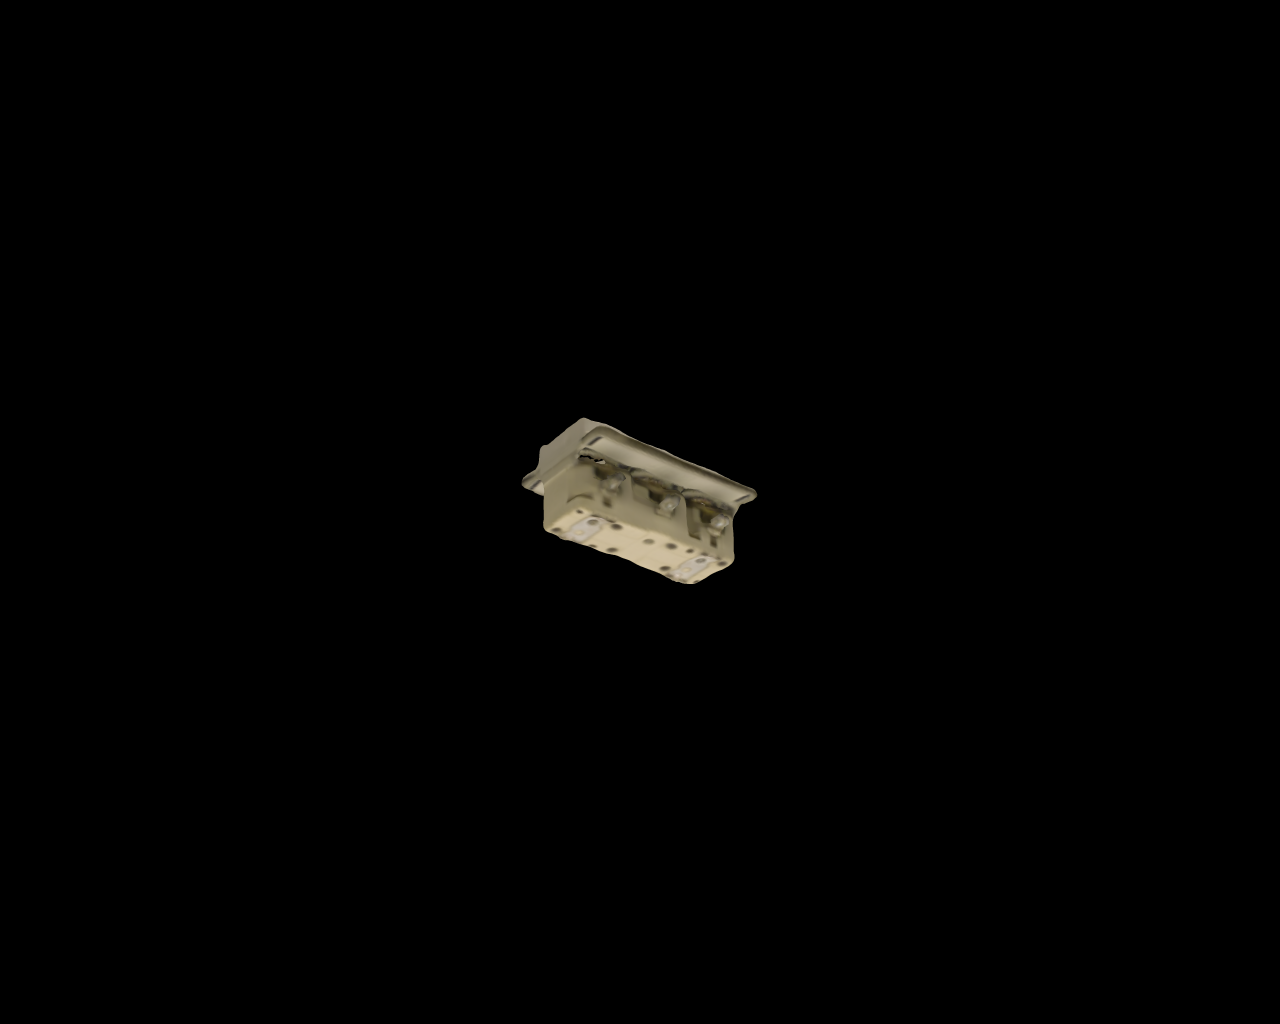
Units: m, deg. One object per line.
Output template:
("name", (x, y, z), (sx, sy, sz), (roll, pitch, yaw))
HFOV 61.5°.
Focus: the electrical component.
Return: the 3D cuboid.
("electrical component", (0.001, -0.003, 0.650), (0.121, 0.063, 0.078), (22, -36, -34))
